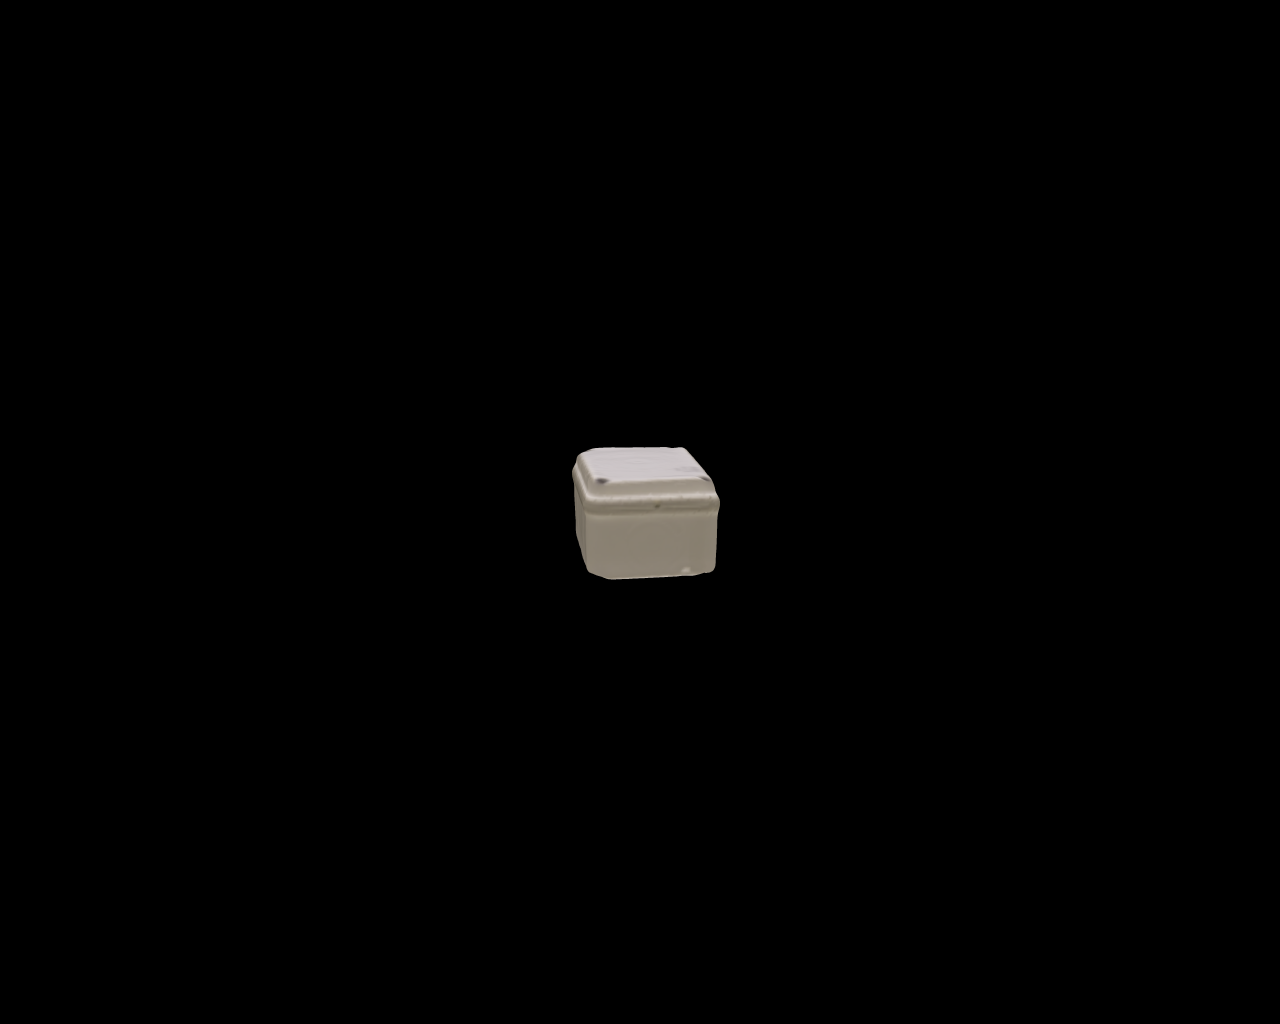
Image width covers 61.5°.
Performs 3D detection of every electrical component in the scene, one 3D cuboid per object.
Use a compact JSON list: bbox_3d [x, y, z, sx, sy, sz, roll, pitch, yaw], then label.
[{"bbox_3d":[0.001,-0.003,0.650,0.078,0.057,0.113,-2,14,-7],"label":"electrical component"}]
